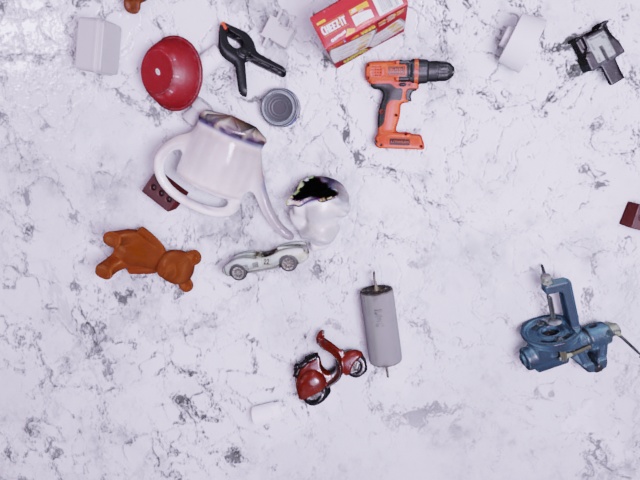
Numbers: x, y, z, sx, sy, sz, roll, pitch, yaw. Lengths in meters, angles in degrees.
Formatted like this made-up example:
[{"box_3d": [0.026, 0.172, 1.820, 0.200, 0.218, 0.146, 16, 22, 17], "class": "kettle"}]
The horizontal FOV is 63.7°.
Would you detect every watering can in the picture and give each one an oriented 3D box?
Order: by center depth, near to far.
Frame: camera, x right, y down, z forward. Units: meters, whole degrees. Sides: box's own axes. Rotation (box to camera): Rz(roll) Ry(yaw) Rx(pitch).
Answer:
[{"box_3d": [-0.183, -0.146, 1.128, 0.346, 0.105, 0.222, 23, 101, -11], "class": "watering can"}]

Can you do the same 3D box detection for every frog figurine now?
[{"box_3d": [0.003, -0.057, 1.131, 0.137, 0.125, 0.156, -20, 134, 1], "class": "frog figurine"}]
